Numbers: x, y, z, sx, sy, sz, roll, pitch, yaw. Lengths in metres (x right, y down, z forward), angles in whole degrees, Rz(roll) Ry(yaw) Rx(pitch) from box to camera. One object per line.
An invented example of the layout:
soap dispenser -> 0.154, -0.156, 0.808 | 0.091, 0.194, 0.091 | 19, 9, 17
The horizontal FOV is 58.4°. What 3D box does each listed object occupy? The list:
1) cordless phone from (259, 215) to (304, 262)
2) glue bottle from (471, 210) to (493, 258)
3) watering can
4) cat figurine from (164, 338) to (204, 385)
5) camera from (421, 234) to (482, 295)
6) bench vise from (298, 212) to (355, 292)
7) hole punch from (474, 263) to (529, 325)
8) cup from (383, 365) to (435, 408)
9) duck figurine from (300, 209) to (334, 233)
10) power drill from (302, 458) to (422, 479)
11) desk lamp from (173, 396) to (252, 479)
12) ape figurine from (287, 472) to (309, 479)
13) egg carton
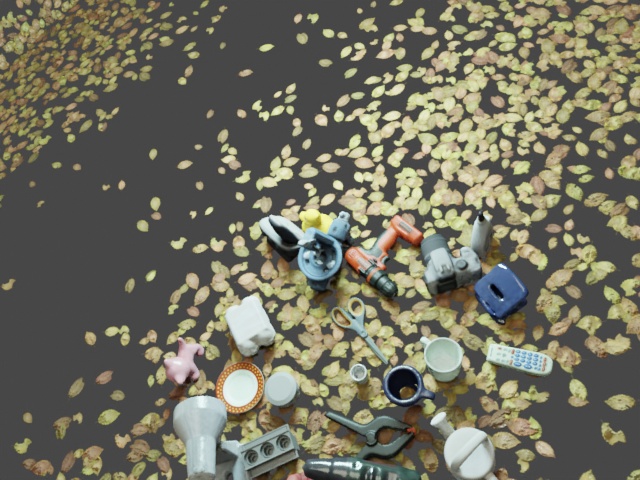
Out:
cordless phone -> -0.110, -0.035, 1.538 | 0.147, 0.185, 0.094 | 37, 78, 30
glue bottle -> 0.393, -0.025, 1.390 | 0.037, 0.173, 0.078 | 20, 69, 25
watering can -> 0.295, 0.430, 1.159 | 0.172, 0.194, 0.101 | 22, 70, 26
cat figurine -> -0.355, 0.313, 1.461 | 0.067, 0.118, 0.128 | -6, 61, 14
camera -> 0.313, 0.046, 1.418 | 0.143, 0.101, 0.136 | -19, 59, 6
bench vise -> 0.002, 0.004, 1.463 | 0.121, 0.220, 0.207 | 3, 63, 18
hole punch -> 0.425, 0.126, 1.347 | 0.101, 0.091, 0.108 | -33, 58, -3
cup -> 0.206, 0.342, 1.292 | 0.117, 0.095, 0.092 | 14, 67, 23
duck figurine -> -0.009, -0.051, 1.575 | 0.104, 0.086, 0.077 | 15, 68, 23
power drill -> 0.097, 0.495, 1.174 | 0.229, 0.209, 0.075 | 0, 62, 17
desk lamp -> -0.240, 0.473, 1.282 | 0.118, 0.214, 0.203 | -21, 58, 5
ape figurine -> -0.048, 0.540, 1.260 | 0.077, 0.092, 0.076 | -9, 60, 12
egg carton -> -0.182, 0.223, 1.487 | 0.107, 0.069, 0.150 | -32, 58, -2
